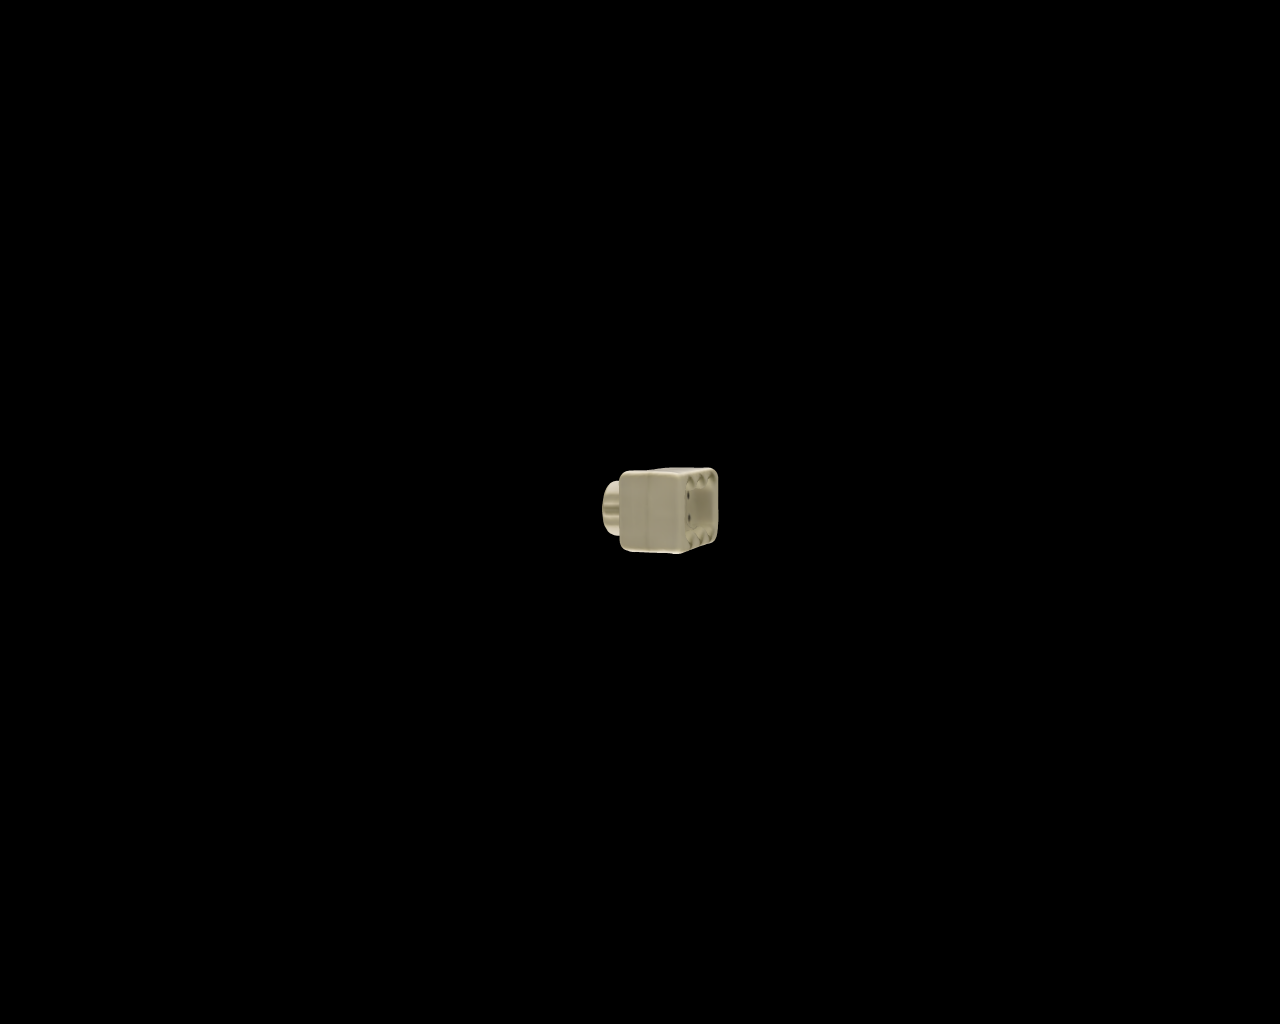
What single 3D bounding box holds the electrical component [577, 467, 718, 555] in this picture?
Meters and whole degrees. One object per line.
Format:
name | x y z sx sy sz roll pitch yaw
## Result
electrical component | 0.001 -0.003 0.650 0.077 0.047 0.066 2 5 24
